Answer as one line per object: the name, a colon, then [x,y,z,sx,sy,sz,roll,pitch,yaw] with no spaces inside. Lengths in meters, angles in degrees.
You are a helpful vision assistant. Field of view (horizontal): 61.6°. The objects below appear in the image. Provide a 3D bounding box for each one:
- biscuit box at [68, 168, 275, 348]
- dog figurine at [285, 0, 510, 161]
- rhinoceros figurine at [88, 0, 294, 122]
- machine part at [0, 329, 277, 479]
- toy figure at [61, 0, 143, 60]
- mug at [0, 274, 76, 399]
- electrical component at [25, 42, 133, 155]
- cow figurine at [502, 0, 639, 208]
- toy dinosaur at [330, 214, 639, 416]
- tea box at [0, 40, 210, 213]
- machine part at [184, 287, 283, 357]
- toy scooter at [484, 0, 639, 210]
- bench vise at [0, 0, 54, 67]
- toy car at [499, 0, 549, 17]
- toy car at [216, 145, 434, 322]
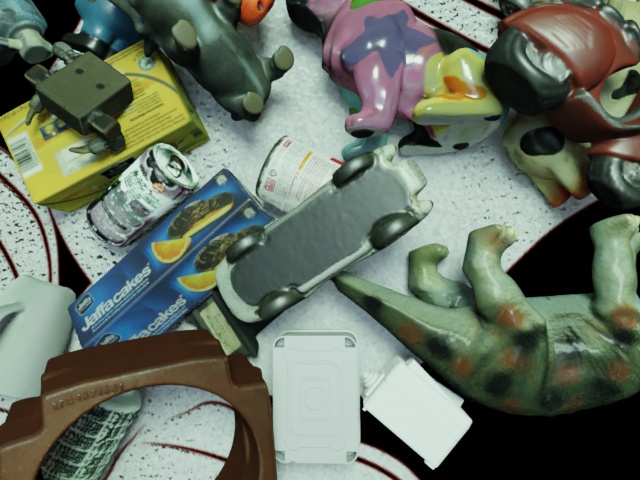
biscuit box: [-0.137,0.027,0.505,0.202,0.059,0.063,-42,51,-1]
dog figurine: [0.067,-0.192,0.500,0.192,0.108,0.219,-7,82,4]
rhinoceros figurine: [-0.110,-0.182,0.464,0.190,0.112,0.073,39,80,-35]
machine part: [-0.142,0.185,0.445,0.201,0.087,0.200,-8,102,-21]
toy figure: [-0.182,-0.255,0.534,0.089,0.082,0.180,22,84,5]
mug: [-0.284,0.086,0.504,0.081,0.109,0.107,15,73,10]
electrical component: [-0.213,-0.122,0.477,0.102,0.045,0.078,30,59,4]
cow figurine: [0.250,-0.140,0.496,0.127,0.085,0.195,43,90,0]
toy dinosaur: [0.190,0.085,0.458,0.405,0.131,0.192,-6,75,12]
tea box: [-0.209,-0.109,0.529,0.170,0.068,0.098,-26,84,0]
machine part: [-0.059,0.059,0.521,0.139,0.039,0.084,-39,76,2]
toy scooter: [0.227,-0.126,0.417,0.135,0.075,0.184,-45,95,1]
bench vise: [-0.296,-0.295,0.517,0.240,0.128,0.224,-40,66,17]
toy car: [0.166,-0.291,0.517,0.089,0.053,0.202,-42,75,3]
toy car: [-0.001,-0.001,0.452,0.202,0.056,0.073,-34,82,14]
